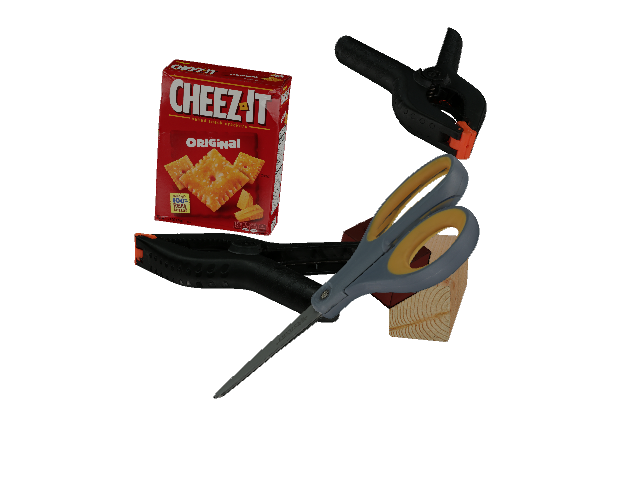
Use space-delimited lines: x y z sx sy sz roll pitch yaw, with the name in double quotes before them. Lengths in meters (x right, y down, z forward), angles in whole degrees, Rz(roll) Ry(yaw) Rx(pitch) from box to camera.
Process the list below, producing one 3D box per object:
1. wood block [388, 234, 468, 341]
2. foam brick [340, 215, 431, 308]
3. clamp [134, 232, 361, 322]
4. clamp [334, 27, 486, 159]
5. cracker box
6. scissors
"wood block" 0.168 0.067 1.630 0.091 0.090 0.206 4 22 14
"foam brick" 0.063 0.020 1.064 0.052 0.051 0.078 -27 49 -36
"clamp" -0.055 0.022 0.845 0.210 0.036 0.164 5 14 11
"clamp" 0.081 -0.131 0.913 0.120 0.039 0.171 -6 41 -7
"cracker box" -0.133 -0.122 1.434 0.164 0.214 0.072 9 23 5
"scissors" 0.017 0.035 0.598 0.016 0.202 0.096 39 4 -28
